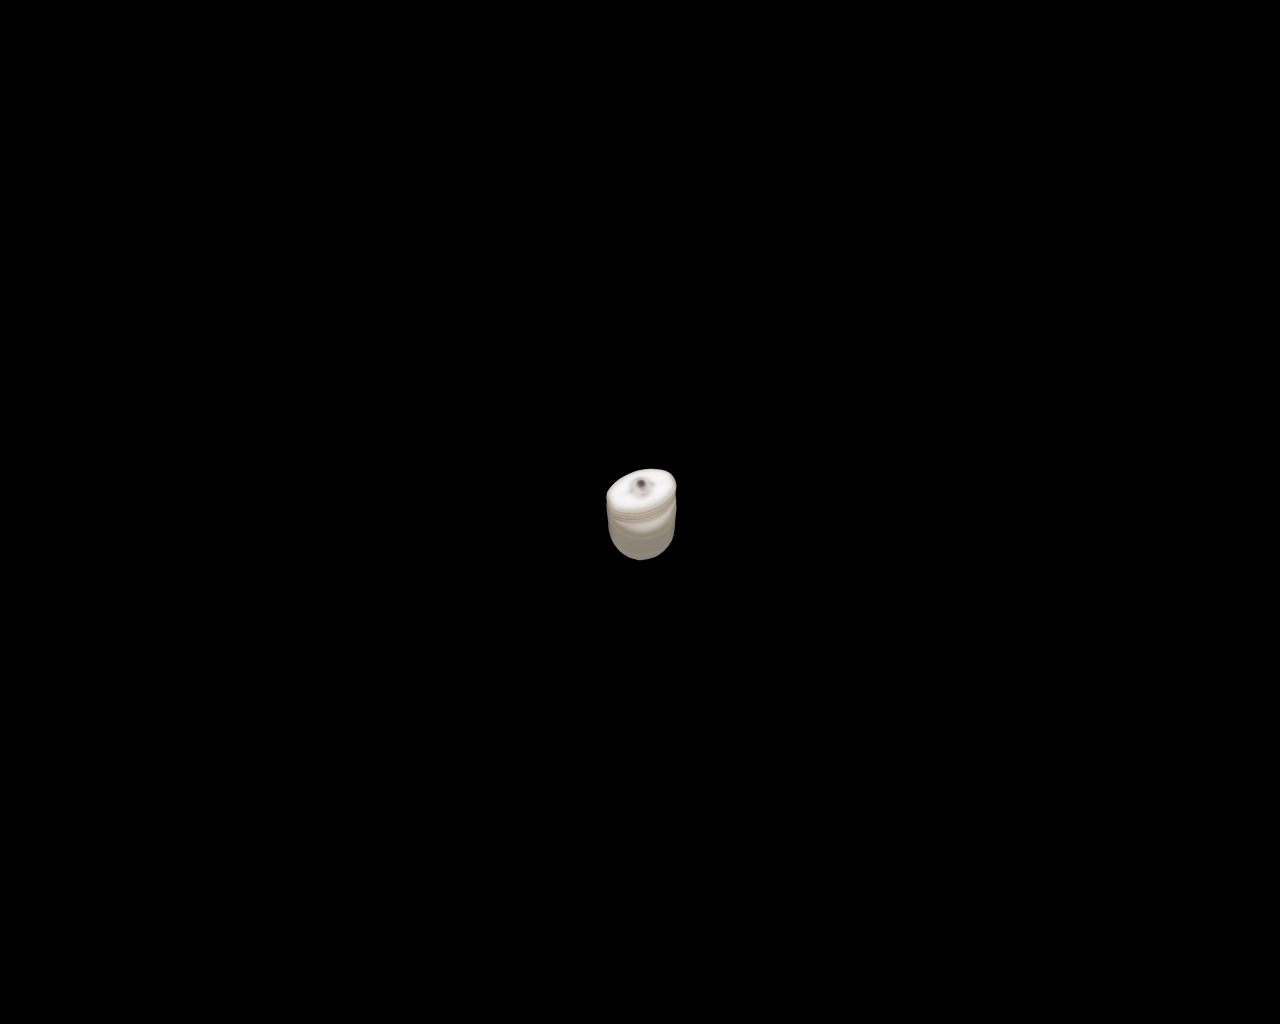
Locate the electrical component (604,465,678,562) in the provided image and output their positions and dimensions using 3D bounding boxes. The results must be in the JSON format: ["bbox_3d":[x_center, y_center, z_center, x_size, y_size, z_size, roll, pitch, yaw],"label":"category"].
[{"bbox_3d":[0.001,-0.003,0.650,0.043,0.043,0.080,0,-21,0],"label":"electrical component"}]
